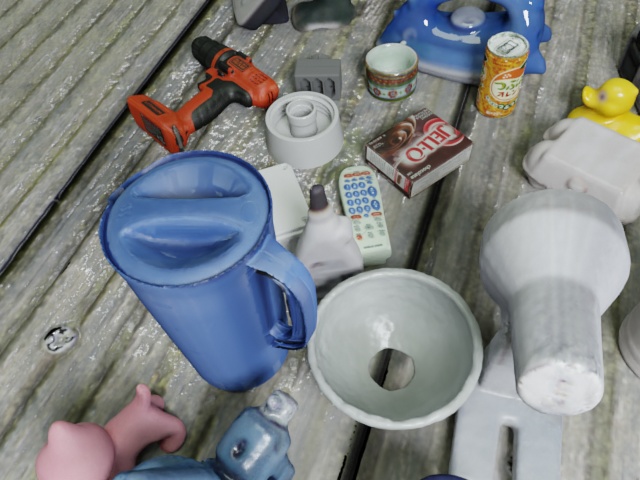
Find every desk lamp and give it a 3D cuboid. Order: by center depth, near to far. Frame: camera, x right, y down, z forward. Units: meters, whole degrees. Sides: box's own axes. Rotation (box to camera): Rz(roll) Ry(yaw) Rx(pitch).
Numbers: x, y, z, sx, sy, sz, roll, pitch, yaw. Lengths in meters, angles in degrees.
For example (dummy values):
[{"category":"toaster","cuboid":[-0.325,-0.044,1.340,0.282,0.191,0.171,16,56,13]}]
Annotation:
[{"category":"desk lamp","cuboid":[0.184,0.093,0.486,0.117,0.214,0.203,9,56,12]}]

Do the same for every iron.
[{"category":"iron","cuboid":[0.205,-0.318,0.825,0.257,0.141,0.119,12,56,13]}]

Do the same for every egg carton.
[{"category":"egg carton","cuboid":[0.326,-0.083,0.689,0.150,0.069,0.107,34,64,26]}]

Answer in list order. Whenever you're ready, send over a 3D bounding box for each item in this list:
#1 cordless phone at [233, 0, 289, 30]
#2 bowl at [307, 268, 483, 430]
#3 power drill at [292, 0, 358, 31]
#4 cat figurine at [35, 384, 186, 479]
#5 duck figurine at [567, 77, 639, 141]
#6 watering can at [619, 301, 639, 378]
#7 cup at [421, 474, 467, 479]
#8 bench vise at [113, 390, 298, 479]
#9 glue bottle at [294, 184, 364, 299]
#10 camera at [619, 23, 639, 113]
[{"category":"cordless phone","cuboid":[-0.109,-0.452,0.922,0.094,0.185,0.147,-13,54,-4]},{"category":"bowl","cuboid":[0.072,0.115,0.566,0.167,0.075,0.167,-2,54,3]},{"category":"power drill","cuboid":[-0.009,-0.437,0.888,0.229,0.209,0.075,-6,54,1]},{"category":"cat figurine","cuboid":[-0.195,0.183,0.514,0.067,0.118,0.128,33,64,26]},{"category":"duck figurine","cuboid":[0.378,-0.165,0.734,0.104,0.086,0.077,21,59,19]},{"category":"watering can","cuboid":[0.349,0.051,0.514,0.101,0.194,0.172,-10,54,-2]},{"category":"cup","cuboid":[0.101,0.256,0.450,0.091,0.095,0.117,-2,54,4]},{"category":"bench vise","cuboid":[-0.106,0.189,0.439,0.121,0.220,0.207,15,57,15]},{"category":"glue bottle","cuboid":[0.005,0.002,0.592,0.078,0.173,0.037,-7,54,0]},{"category":"camera","cuboid":[0.495,-0.237,0.766,0.136,0.101,0.143,-1,54,4]}]
